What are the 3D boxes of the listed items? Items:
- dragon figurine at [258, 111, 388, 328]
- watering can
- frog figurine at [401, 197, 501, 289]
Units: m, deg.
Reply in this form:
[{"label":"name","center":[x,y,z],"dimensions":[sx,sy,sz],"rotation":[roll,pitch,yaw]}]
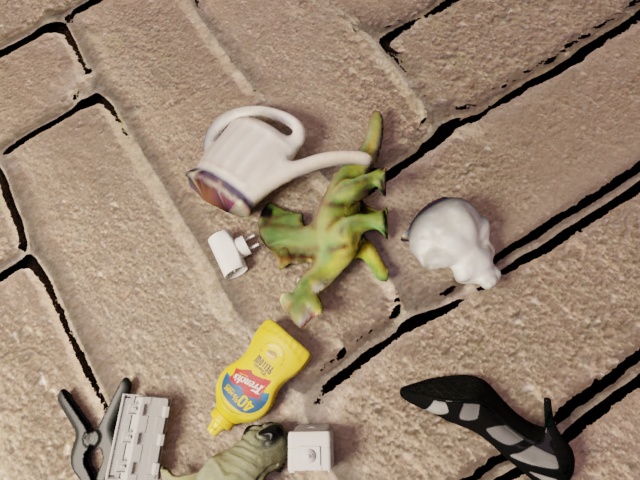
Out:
[{"label":"dragon figurine","center":[0.003,-0.045,0.901],"dimensions":[0.242,0.120,0.419],"rotation":[-5,60,12]},{"label":"watering can","center":[-0.097,-0.135,0.916],"dimensions":[0.351,0.102,0.227],"rotation":[27,73,32]},{"label":"frog figurine","center":[0.226,0.012,0.845],"dimensions":[0.138,0.120,0.162],"rotation":[-22,57,-23]}]
